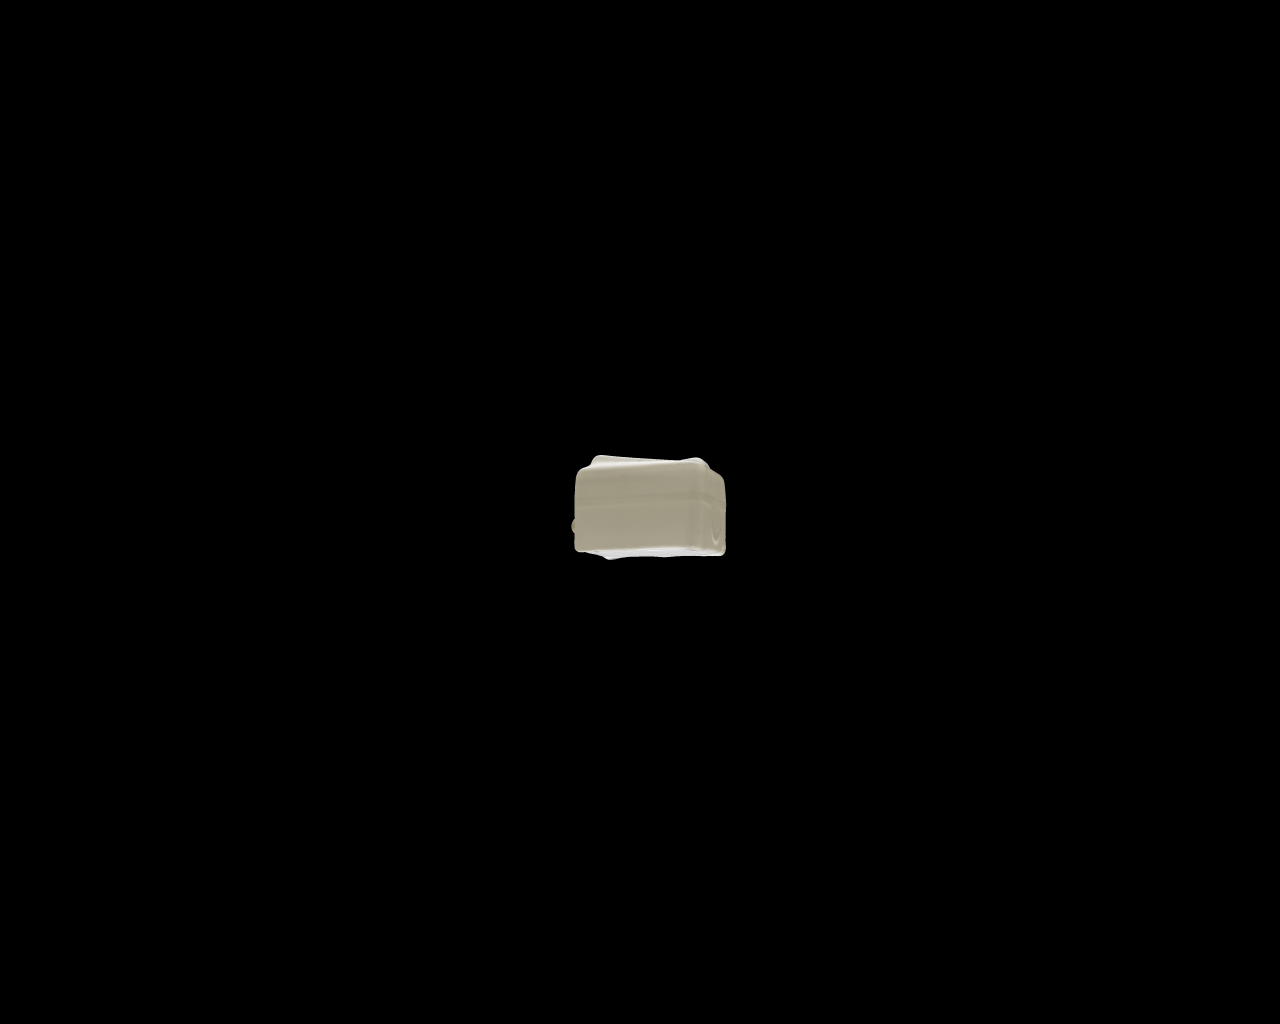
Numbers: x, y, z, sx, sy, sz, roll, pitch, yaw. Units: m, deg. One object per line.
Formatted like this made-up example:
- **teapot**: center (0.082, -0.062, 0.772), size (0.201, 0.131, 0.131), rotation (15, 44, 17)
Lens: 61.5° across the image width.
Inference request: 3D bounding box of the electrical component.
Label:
- **electrical component**: center (0.001, -0.003, 0.650), size (0.096, 0.061, 0.061), rotation (-2, -7, 18)
